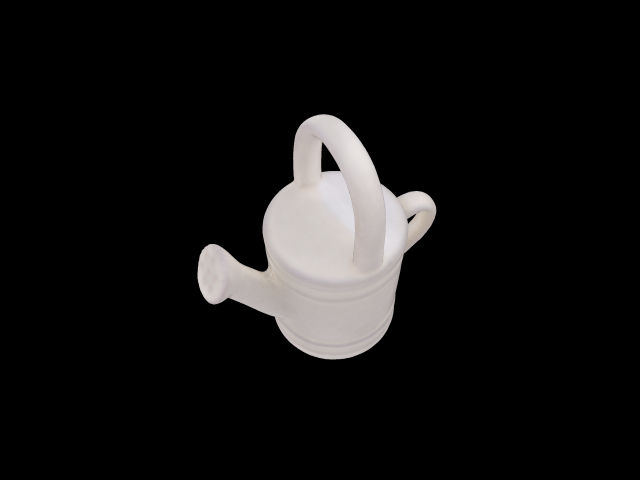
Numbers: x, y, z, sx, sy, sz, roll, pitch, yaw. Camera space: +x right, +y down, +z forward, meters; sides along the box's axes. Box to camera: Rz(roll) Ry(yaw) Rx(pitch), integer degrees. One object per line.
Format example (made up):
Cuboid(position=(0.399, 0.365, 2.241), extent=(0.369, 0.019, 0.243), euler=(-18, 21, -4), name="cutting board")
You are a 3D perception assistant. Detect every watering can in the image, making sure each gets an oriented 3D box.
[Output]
Cuboid(position=(0.005, 0.003, 0.399), extent=(0.100, 0.194, 0.173), euler=(35, 61, 23), name="watering can")
